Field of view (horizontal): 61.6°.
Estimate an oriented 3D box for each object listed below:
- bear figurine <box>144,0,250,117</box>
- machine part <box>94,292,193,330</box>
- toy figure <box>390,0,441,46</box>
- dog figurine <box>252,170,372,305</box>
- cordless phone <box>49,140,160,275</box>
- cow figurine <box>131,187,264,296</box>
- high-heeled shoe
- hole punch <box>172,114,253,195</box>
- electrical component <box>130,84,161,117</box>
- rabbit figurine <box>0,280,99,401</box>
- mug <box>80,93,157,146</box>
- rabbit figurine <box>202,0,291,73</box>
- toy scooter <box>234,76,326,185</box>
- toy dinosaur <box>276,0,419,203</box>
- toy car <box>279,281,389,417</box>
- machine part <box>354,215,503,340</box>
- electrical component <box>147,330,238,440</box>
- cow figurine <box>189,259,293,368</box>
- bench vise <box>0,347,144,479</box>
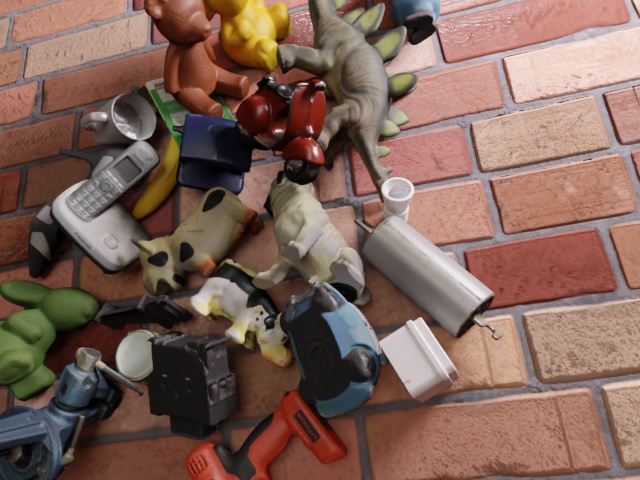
[{"bbox_3d":[-0.191,-0.300,0.843,0.132,0.195,0.120,29,55,12],"label":"bear figurine"},{"bbox_3d":[-0.262,0.107,0.790,0.139,0.084,0.039,-8,62,22],"label":"machine part"},{"bbox_3d":[0.155,-0.401,0.873,0.089,0.082,0.180,-5,60,-7],"label":"toy figure"},{"bbox_3d":[-0.001,-0.005,0.765,0.121,0.172,0.191,-35,31,33],"label":"dog figurine"},{"bbox_3d":[-0.302,-0.052,0.837,0.184,0.089,0.146,-43,100,-7],"label":"cordless phone"},{"bbox_3d":[-0.193,0.004,0.807,0.127,0.085,0.195,40,86,18],"label":"cow figurine"},{"bbox_3d":[-0.389,-0.044,0.902,0.145,0.086,0.248,15,91,-11],"label":"high-heeled shoe"},{"bbox_3d":[-0.160,-0.141,0.827,0.142,0.092,0.116,7,71,-13],"label":"hole punch"},{"bbox_3d":[-0.326,-0.242,0.970,0.063,0.021,0.094,-43,66,-3],"label":"electrical component"},{"bbox_3d":[-0.425,0.134,0.822,0.170,0.121,0.159,-39,56,-22],"label":"rabbit figurine"},{"bbox_3d":[-0.350,-0.193,0.910,0.107,0.109,0.080,-11,94,43],"label":"mug"},{"bbox_3d":[-0.140,-0.384,0.894,0.163,0.173,0.122,23,81,17],"label":"rabbit figurine"},{"bbox_3d":[-0.047,-0.173,0.746,0.184,0.075,0.135,41,124,35],"label":"toy scooter"},{"bbox_3d":[0.040,-0.274,0.846,0.199,0.105,0.471,-20,75,-2],"label":"toy dinosaur"},{"bbox_3d":[0.024,0.135,0.688,0.109,0.103,0.162,-36,67,31],"label":"toy car"},{"bbox_3d":[0.139,0.045,0.707,0.243,0.079,0.079,41,84,24],"label":"machine part"},{"bbox_3d":[-0.170,0.192,0.715,0.115,0.058,0.134,-3,93,33],"label":"electrical component"},{"bbox_3d":[-0.092,0.102,0.749,0.167,0.068,0.098,32,77,15],"label":"cow figurine"},{"bbox_3d":[-0.373,0.245,0.688,0.129,0.240,0.223,40,100,21],"label":"bench vise"}]
